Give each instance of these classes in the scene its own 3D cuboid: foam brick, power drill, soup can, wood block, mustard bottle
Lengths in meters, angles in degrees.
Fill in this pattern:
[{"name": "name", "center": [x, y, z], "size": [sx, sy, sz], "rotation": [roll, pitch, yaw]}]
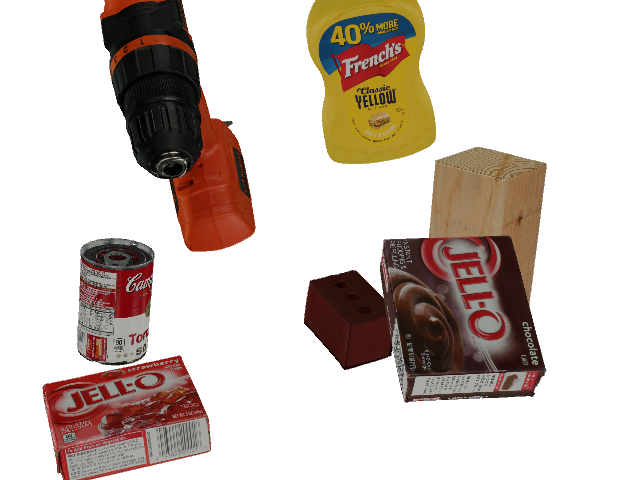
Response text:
[{"name": "foam brick", "center": [0.027, 0.071, 0.976], "size": [0.052, 0.051, 0.078], "rotation": [-13, 36, -28]}, {"name": "power drill", "center": [-0.090, -0.074, 0.698], "size": [0.057, 0.184, 0.187], "rotation": [-13, -35, 0]}, {"name": "soup can", "center": [-0.193, 0.058, 1.001], "size": [0.068, 0.102, 0.068], "rotation": [6, 21, -3]}, {"name": "wood block", "center": [0.176, 0.013, 1.162], "size": [0.090, 0.206, 0.090], "rotation": [19, 25, 36]}, {"name": "mustard bottle", "center": [0.039, -0.157, 0.874], "size": [0.096, 0.191, 0.058], "rotation": [-9, 36, 3]}]

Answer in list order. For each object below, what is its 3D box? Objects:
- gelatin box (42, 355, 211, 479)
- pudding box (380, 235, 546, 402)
[{"name": "gelatin box", "center": [-0.117, 0.105, 0.640], "size": [0.089, 0.030, 0.073], "rotation": [-10, 25, -16]}, {"name": "pudding box", "center": [0.091, 0.050, 0.705], "size": [0.090, 0.113, 0.039], "rotation": [-3, -37, -6]}]
